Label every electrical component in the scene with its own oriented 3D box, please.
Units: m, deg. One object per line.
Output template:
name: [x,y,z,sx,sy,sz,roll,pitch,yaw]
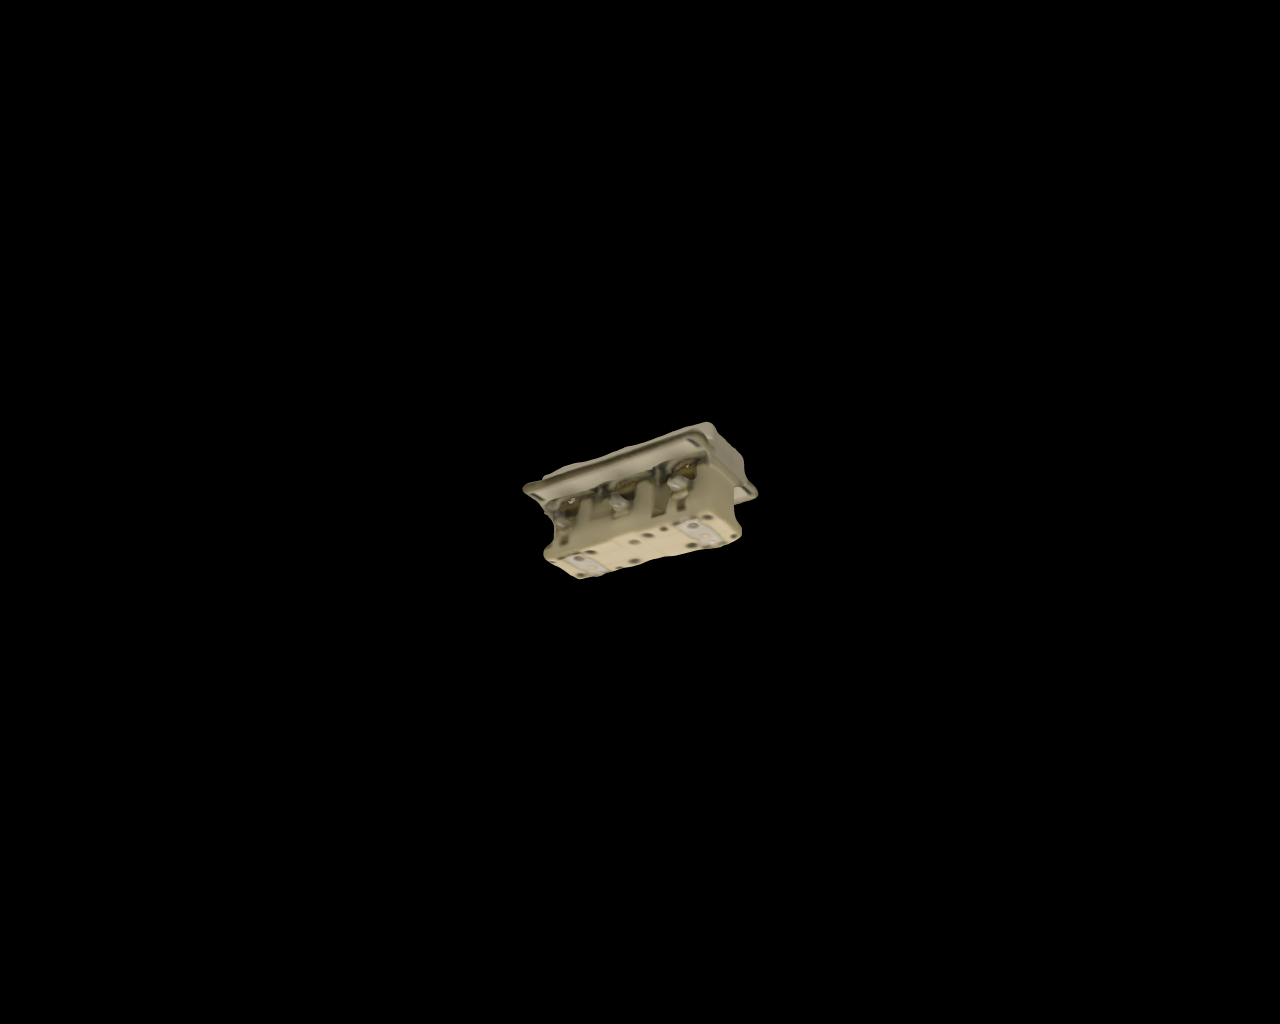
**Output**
electrical component: [0.001,-0.003,0.650,0.121,0.063,0.078,-15,-32,27]
